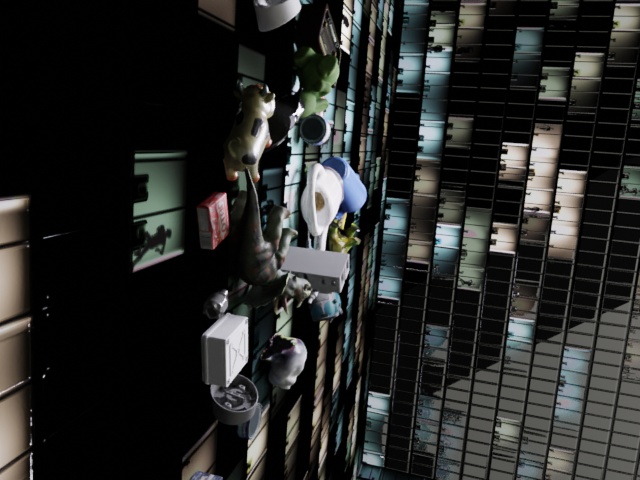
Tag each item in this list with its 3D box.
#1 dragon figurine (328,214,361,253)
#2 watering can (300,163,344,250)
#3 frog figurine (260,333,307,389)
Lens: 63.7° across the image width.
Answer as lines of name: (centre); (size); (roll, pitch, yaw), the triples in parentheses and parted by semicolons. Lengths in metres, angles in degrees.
dragon figurine: (0.055, 0.032, 1.897); (0.418, 0.122, 0.239); (-84, -166, -66)
watering can: (0.005, -0.079, 1.572); (0.229, 0.104, 0.341); (-60, 150, -57)
frog figurine: (-0.088, 0.345, 1.390); (0.140, 0.122, 0.156); (-98, 175, -65)
